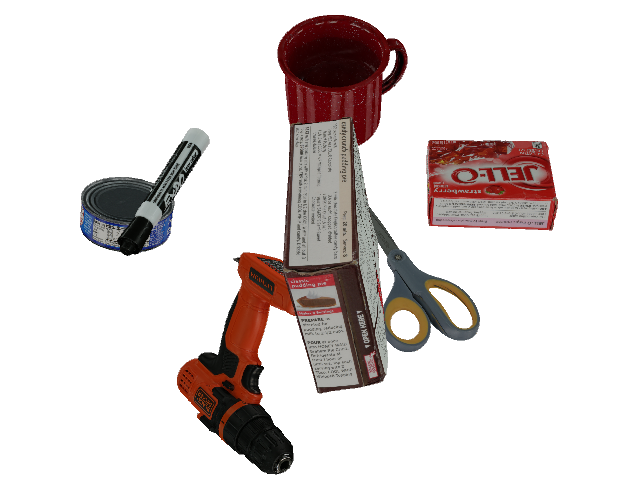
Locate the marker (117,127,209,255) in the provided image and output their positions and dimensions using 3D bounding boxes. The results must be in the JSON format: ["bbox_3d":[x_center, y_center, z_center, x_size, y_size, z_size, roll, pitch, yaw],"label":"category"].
[{"bbox_3d":[-0.116,-0.036,0.789,0.020,0.121,0.020,17,-36,13],"label":"marker"}]

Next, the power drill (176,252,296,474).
[{"bbox_3d":[-0.063,0.120,1.085,0.057,0.188,0.185,14,15,-46],"label":"power drill"}]

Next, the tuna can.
[{"bbox_3d":[-0.180,-0.024,0.993,0.086,0.034,0.086,8,30,-5],"label":"tuna can"}]

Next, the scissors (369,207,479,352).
[{"bbox_3d":[0.063,0.033,0.998,0.096,0.016,0.202,-32,54,-24],"label":"scissors"}]

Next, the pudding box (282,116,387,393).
[{"bbox_3d":[0.007,0.006,0.544,0.039,0.090,0.113,-9,42,7],"label":"pudding box"}]

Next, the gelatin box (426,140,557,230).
[{"bbox_3d":[0.121,-0.041,0.764,0.089,0.030,0.073,1,38,4],"label":"gelatin box"}]

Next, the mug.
[{"bbox_3d":[0.022,-0.136,0.913,0.117,0.093,0.081,-26,-34,-17],"label":"mug"}]
